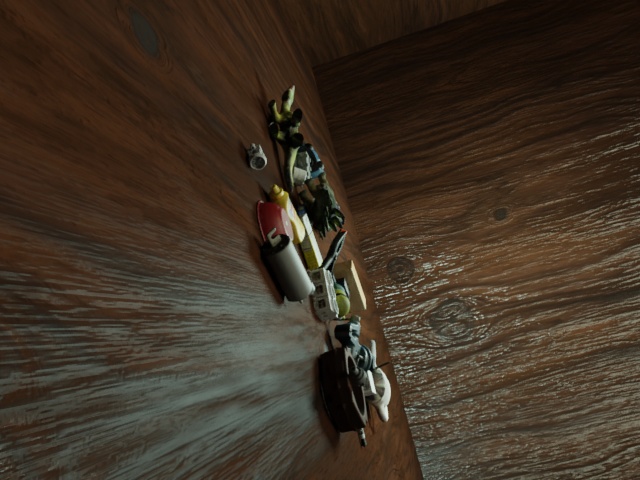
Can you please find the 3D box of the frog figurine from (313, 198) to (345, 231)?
[{"bbox_3d":[0.006,-0.107,2.126,0.159,0.121,0.139,8,69,-40],"label":"frog figurine"}]

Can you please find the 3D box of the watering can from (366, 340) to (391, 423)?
[{"bbox_3d":[0.221,0.559,2.107,0.220,0.104,0.355,57,20,-58],"label":"watering can"}]

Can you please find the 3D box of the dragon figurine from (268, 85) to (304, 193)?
[{"bbox_3d":[-0.109,-0.360,1.842,0.242,0.122,0.411,42,46,-86],"label":"dragon figurine"}]
